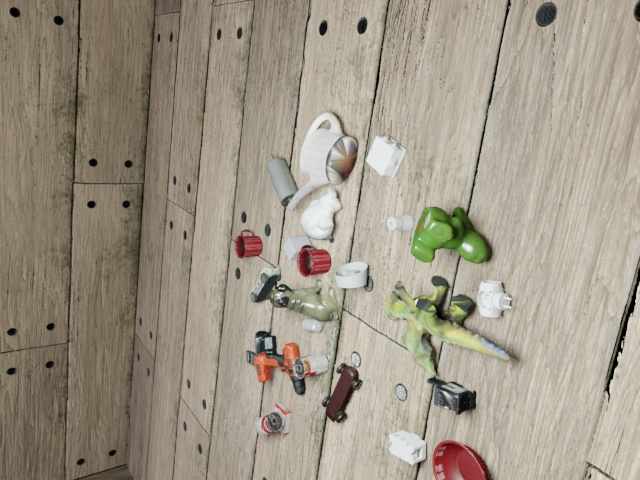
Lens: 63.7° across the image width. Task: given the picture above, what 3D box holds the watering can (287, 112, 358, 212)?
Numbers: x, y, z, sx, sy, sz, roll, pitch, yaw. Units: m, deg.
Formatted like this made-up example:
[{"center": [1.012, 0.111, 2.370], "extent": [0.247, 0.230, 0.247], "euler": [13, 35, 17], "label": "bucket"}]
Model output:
[{"center": [0.003, -0.229, 1.628], "extent": [0.227, 0.104, 0.345], "euler": [29, 105, 49], "label": "watering can"}]

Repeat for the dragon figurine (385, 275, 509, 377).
[{"center": [0.289, 0.238, 1.300], "extent": [0.417, 0.123, 0.237], "euler": [46, 145, 45], "label": "dragon figurine"}]

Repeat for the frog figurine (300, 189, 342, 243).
[{"center": [0.005, -0.082, 1.635], "extent": [0.141, 0.123, 0.155], "euler": [-102, 21, -45], "label": "frog figurine"}]
